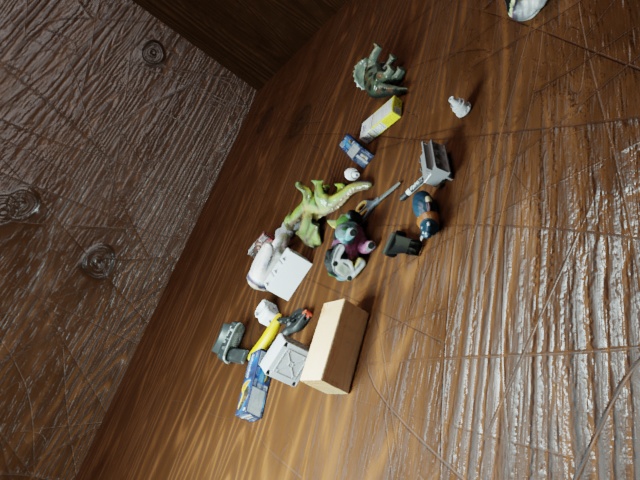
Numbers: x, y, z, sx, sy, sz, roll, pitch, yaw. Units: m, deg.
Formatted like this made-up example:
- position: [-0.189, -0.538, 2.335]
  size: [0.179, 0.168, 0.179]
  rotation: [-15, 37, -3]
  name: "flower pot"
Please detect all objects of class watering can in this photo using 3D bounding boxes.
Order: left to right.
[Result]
- position: [-0.184, 0.077, 1.810]
  size: [0.223, 0.104, 0.348]
  rotation: [-62, -5, 7]
  name: "watering can"

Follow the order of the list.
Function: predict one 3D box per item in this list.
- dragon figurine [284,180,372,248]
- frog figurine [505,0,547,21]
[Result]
- position: [0.005, -0.090, 1.792]
  size: [0.410, 0.121, 0.244]
  rotation: [4, 81, 49]
  name: "dragon figurine"
- position: [0.589, -0.668, 1.395]
  size: [0.159, 0.120, 0.140]
  rotation: [-10, 30, 11]
  name: "frog figurine"
